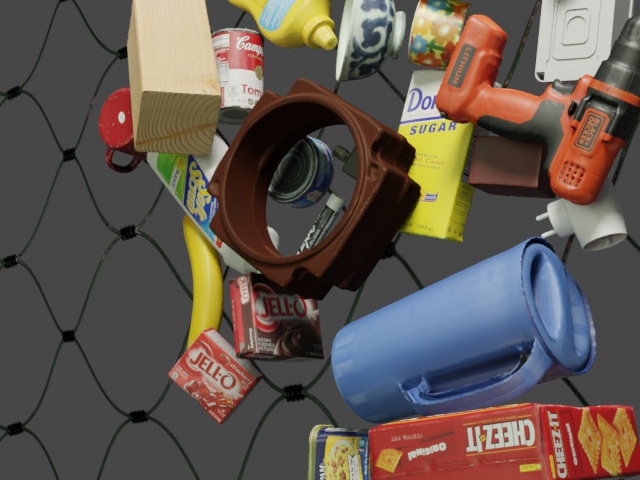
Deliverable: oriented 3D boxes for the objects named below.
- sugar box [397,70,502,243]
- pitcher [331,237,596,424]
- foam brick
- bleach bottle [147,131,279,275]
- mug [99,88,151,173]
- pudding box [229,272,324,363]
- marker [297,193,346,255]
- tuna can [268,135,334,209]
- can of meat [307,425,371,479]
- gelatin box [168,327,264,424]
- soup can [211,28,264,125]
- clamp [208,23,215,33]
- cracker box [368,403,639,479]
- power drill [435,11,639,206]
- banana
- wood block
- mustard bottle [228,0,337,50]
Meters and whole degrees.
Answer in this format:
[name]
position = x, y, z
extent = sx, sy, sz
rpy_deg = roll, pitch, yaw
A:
[sugar box]
position = 0.124, -0.090, 1.131
extent = 0.093, 0.048, 0.176
rpy_deg = 12, 89, 37
[pitcher]
position = 0.129, 0.104, 1.031
extent = 0.243, 0.149, 0.145
rpy_deg = -25, 69, 33
[foam brick]
position = 0.197, -0.074, 1.071
extent = 0.078, 0.051, 0.053
rpy_deg = 7, 84, 37
[bleach bottle]
position = -0.117, -0.051, 1.281
extent = 0.251, 0.067, 0.103
rpy_deg = 51, 131, 30
[mug]
position = -0.237, -0.138, 1.380
extent = 0.093, 0.081, 0.117
rpy_deg = 45, 107, 33
[pudding box]
position = -0.048, 0.088, 1.177
extent = 0.039, 0.113, 0.090
rpy_deg = -17, 71, 35
[marker]
position = -0.008, 0.002, 1.225
extent = 0.020, 0.020, 0.121
rpy_deg = 39, 104, 35
[tuna can]
position = -0.028, -0.082, 1.247
extent = 0.086, 0.033, 0.086
rpy_deg = -8, 76, 35
[can of meat]
position = 0.037, 0.247, 1.120
extent = 0.084, 0.057, 0.102
rpy_deg = -4, 79, 33
[gelatin box]
position = -0.123, 0.159, 1.251
extent = 0.089, 0.030, 0.073
rpy_deg = 42, 106, 10
[soup can]
position = -0.102, -0.199, 1.303
extent = 0.069, 0.068, 0.102
rpy_deg = -8, 77, 35
[clamp]
position = -0.174, -0.331, 1.400
extent = 0.172, 0.039, 0.120
rpy_deg = 28, 98, 33
[cracker box]
position = 0.167, 0.186, 0.938
extent = 0.164, 0.213, 0.072
rpy_deg = -16, 72, 33
[power drill]
position = 0.213, -0.147, 0.999
extent = 0.188, 0.057, 0.184
rpy_deg = 30, 103, 33
[banana]
position = -0.146, 0.061, 1.302
extent = 0.070, 0.037, 0.198
rpy_deg = -4, 78, 33
[wood block]
position = -0.177, -0.201, 1.271
extent = 0.206, 0.090, 0.090
rpy_deg = -104, 23, -44
[mustard bottle]
position = -0.040, -0.287, 1.282
extent = 0.096, 0.058, 0.192
rpy_deg = -52, 56, 16
